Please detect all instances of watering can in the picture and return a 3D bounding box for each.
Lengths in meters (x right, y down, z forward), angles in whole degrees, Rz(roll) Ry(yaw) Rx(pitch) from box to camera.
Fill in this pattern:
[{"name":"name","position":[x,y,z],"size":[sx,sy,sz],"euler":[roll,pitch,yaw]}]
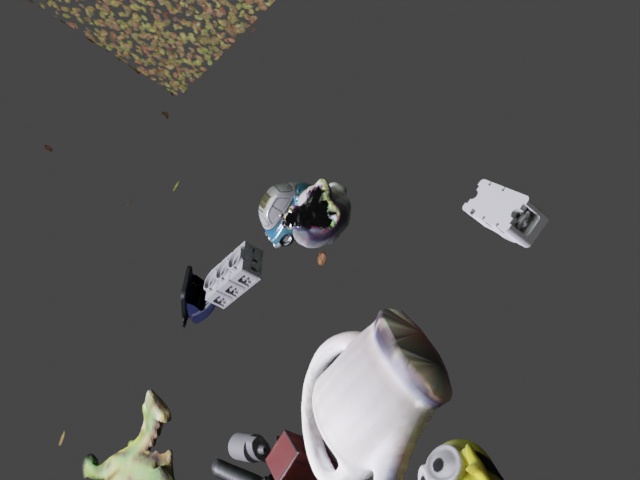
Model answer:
[{"name":"watering can","position":[0.070,0.224,0.614],"size":[0.222,0.103,0.355],"euler":[-49,30,15]}]

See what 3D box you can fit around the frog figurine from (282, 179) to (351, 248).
[{"name":"frog figurine","position":[0.003,-0.051,1.014],"size":[0.159,0.123,0.137],"euler":[2,-68,-82]}]

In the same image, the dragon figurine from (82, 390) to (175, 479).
[{"name":"dragon figurine","position":[-0.389,0.523,1.049],"size":[0.240,0.121,0.419],"euler":[-21,54,36]}]
